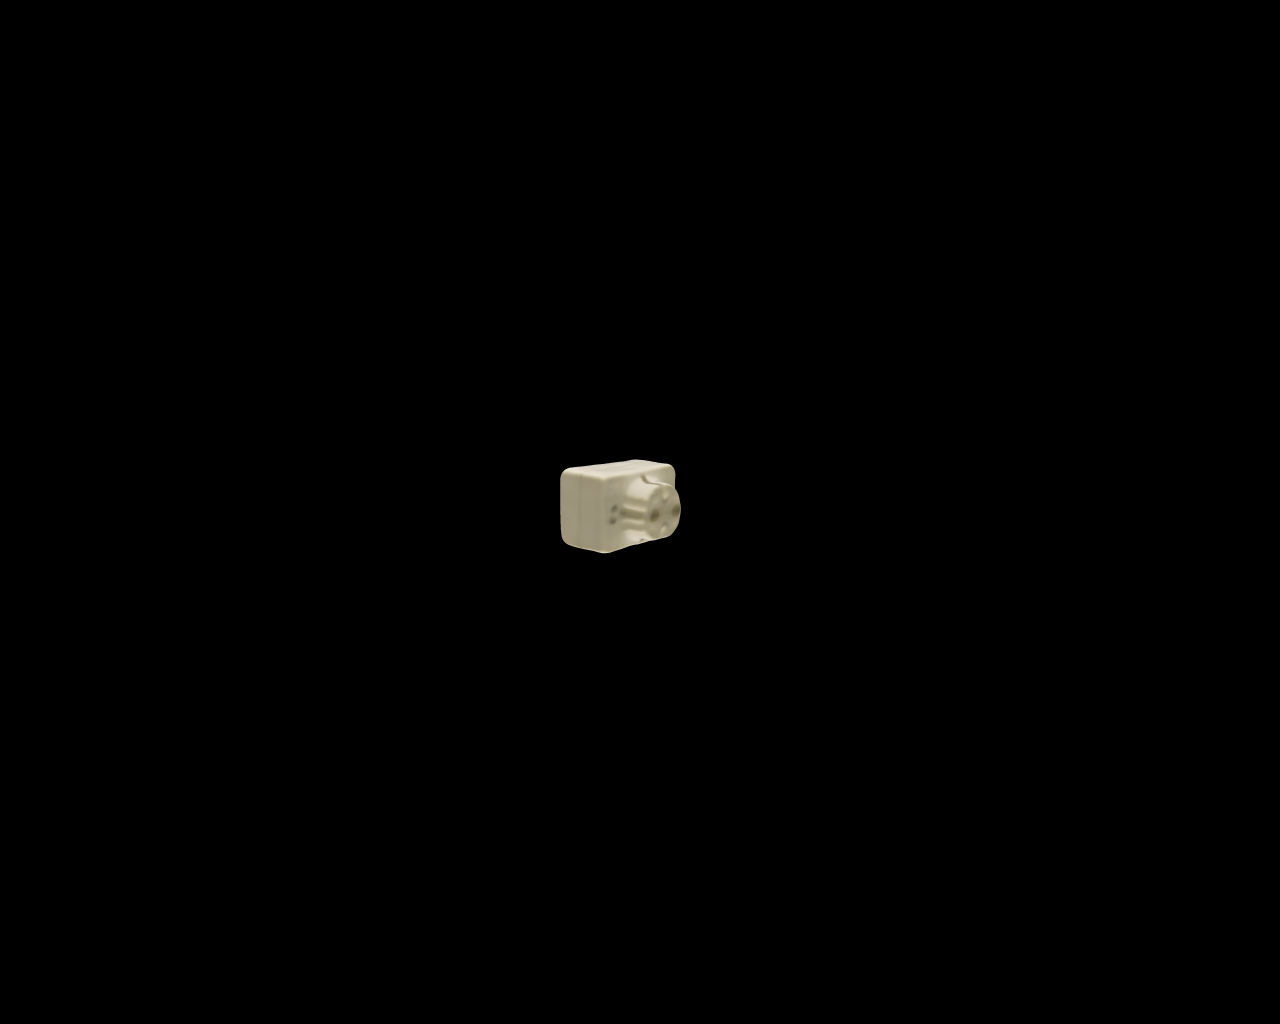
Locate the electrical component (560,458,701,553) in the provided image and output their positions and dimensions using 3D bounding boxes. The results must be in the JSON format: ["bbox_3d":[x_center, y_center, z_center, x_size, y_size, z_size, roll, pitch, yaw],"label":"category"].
[{"bbox_3d":[0.001,-0.003,0.650,0.077,0.047,0.066,10,15,42],"label":"electrical component"}]
